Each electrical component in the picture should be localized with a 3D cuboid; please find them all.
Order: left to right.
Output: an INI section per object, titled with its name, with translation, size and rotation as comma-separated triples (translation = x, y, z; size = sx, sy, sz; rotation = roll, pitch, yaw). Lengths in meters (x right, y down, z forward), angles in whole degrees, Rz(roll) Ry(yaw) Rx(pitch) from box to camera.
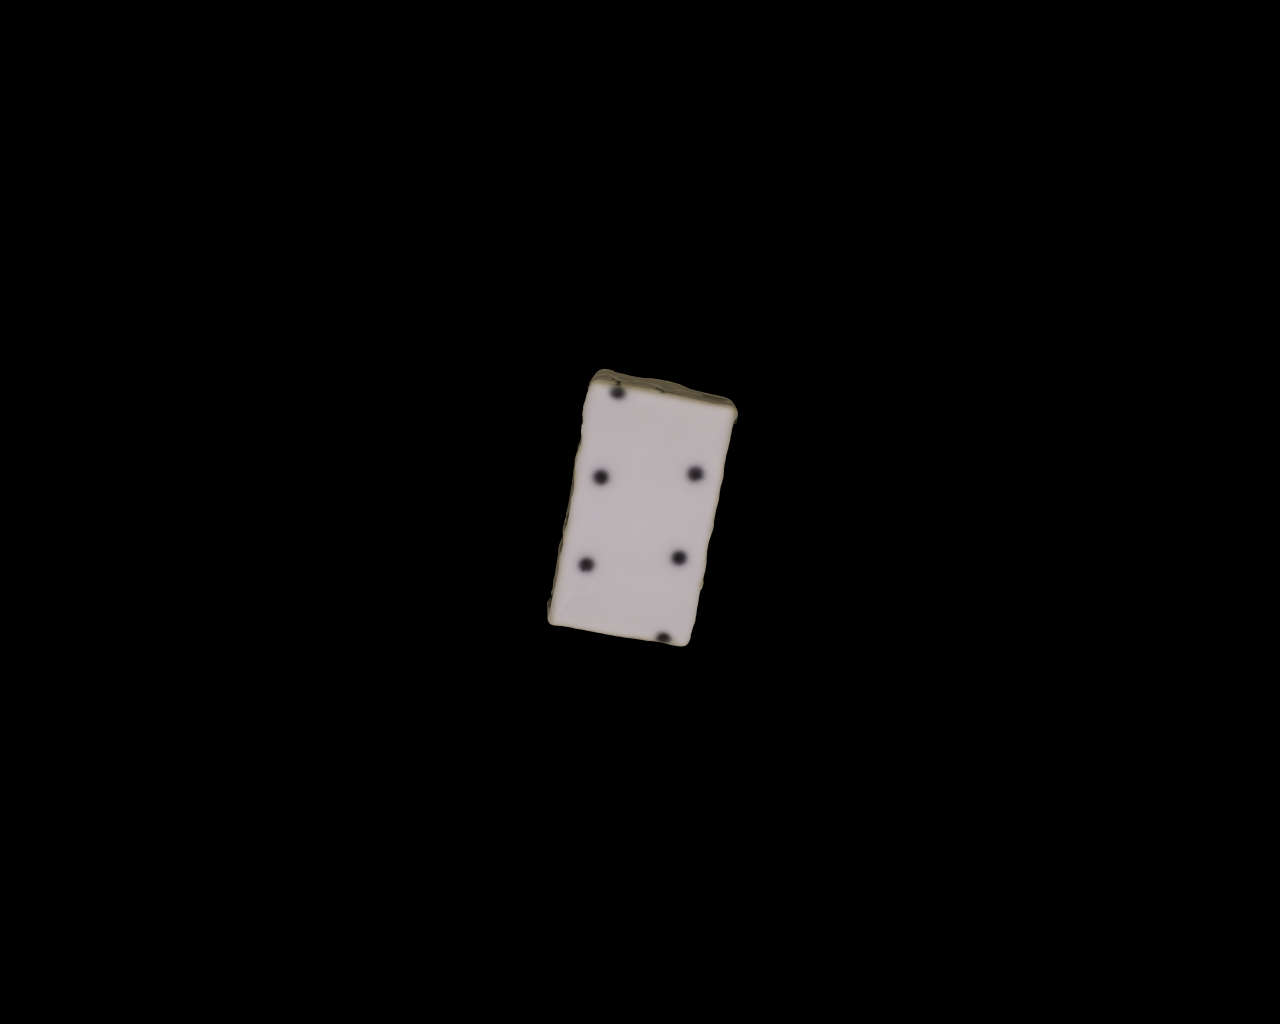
[electrical component]
translation = 0.001, -0.003, 0.650
size = 0.089, 0.150, 0.062
rotation = 11, 11, -2
